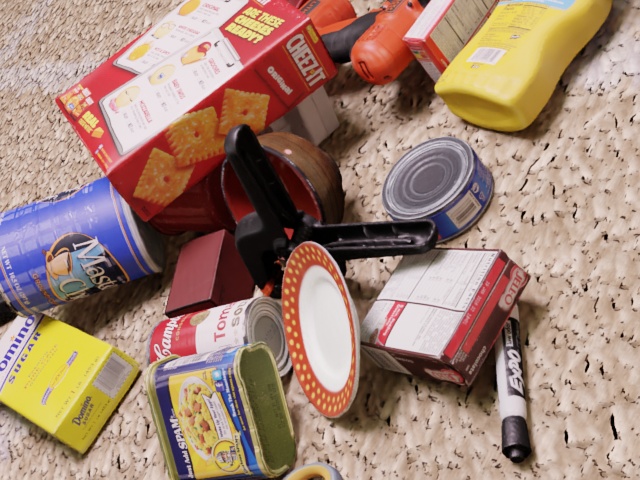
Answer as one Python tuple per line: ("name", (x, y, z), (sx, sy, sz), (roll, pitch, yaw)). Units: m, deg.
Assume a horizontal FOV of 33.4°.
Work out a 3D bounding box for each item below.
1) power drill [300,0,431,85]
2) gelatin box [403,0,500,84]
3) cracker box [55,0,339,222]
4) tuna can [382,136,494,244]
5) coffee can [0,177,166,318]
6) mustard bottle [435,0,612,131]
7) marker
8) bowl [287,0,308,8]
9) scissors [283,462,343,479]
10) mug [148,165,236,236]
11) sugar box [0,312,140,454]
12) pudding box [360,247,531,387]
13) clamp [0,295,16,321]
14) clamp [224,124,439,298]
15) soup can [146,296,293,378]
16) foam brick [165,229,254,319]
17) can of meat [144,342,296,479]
("power drill", (0.053, -0.211, 0.998), (0.184, 0.057, 0.188), (-47, 27, -25))
("gelatin box", (0.120, -0.180, 0.918), (0.030, 0.073, 0.089), (18, 68, 49))
("cracker box", (-0.113, -0.134, 0.949), (0.213, 0.072, 0.164), (-38, 41, -5))
("tuna can", (0.092, -0.040, 0.846), (0.086, 0.033, 0.086), (-24, 42, 23))
("coffee can", (-0.229, 0.003, 1.006), (0.140, 0.103, 0.103), (-19, 41, 3))
("mustard bottle", (0.182, -0.178, 0.874), (0.191, 0.058, 0.096), (-53, 34, -11))
("marker", (0.125, 0.092, 0.704), (0.020, 0.020, 0.121), (-22, 43, 26))
("bowl", (-0.056, -0.230, 1.134), (0.162, 0.055, 0.162), (-27, 39, 24))
("scissors", (-0.058, 0.209, 0.762), (0.202, 0.016, 0.096), (-13, 45, 33))
("mug", (-0.101, -0.053, 0.998), (0.082, 0.093, 0.117), (2, 20, 37))
("sugar box", (-0.248, 0.124, 0.987), (0.177, 0.048, 0.093), (14, 65, 46))
("pudding box", (0.083, 0.050, 0.748), (0.090, 0.039, 0.114), (-56, 27, -17))
("clamp", (-0.364, 0.042, 1.173), (0.172, 0.039, 0.120), (2, 60, 36))
("clamp", (-0.005, 0.001, 0.821), (0.210, 0.164, 0.036), (111, -175, -62))
("soup can", (-0.079, 0.087, 0.853), (0.102, 0.068, 0.068), (-15, 46, 31))
("foam brick", (-0.093, 0.040, 0.920), (0.051, 0.053, 0.078), (-18, 44, 30))
("can of meat", (-0.071, 0.129, 0.784), (0.084, 0.102, 0.057), (-14, 2, 29))
